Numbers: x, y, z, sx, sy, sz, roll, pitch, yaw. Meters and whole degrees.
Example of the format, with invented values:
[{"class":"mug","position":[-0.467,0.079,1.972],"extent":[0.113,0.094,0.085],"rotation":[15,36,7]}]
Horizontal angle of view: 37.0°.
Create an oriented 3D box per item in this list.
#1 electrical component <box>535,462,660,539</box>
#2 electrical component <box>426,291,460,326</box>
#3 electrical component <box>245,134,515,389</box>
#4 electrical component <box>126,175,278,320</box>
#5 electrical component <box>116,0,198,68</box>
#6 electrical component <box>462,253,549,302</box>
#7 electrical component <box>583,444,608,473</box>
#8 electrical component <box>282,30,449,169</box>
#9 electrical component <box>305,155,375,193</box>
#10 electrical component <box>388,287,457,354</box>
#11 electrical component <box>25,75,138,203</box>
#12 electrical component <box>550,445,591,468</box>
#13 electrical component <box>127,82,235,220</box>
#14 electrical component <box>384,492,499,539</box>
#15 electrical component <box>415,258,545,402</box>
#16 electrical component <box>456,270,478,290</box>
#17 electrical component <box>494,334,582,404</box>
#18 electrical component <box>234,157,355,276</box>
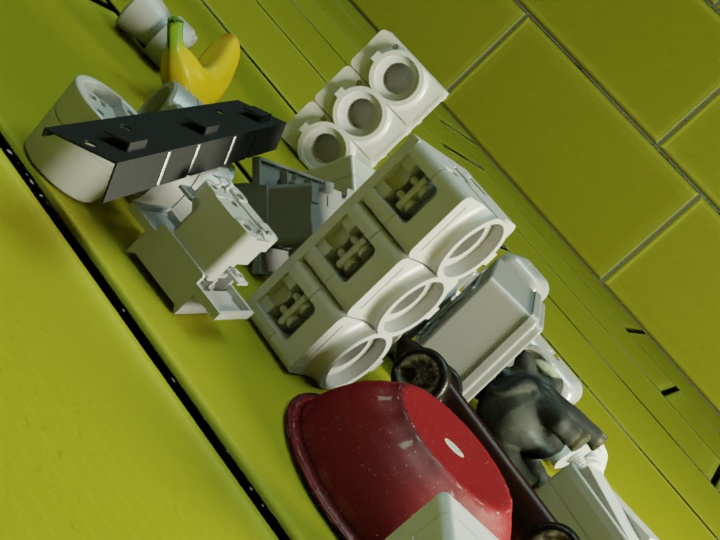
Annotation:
[{"class":"electrical component","position":[0.175,0.195,0.787],"extent":[0.062,0.061,0.096],"rotation":[30,21,-50]},{"class":"electrical component","position":[0.073,0.034,0.975],"extent":[0.079,0.044,0.077],"rotation":[54,15,27]},{"class":"electrical component","position":[0.015,0.001,0.663],"extent":[0.061,0.150,0.089],"rotation":[52,14,24]},{"class":"electrical component","position":[-0.084,-0.013,0.587],"extent":[0.081,0.064,0.042],"rotation":[50,15,13]},{"class":"electrical component","position":[-0.171,-0.202,0.905],"extent":[0.055,0.045,0.045],"rotation":[46,13,-7]},{"class":"electrical component","position":[0.135,0.030,1.069],"extent":[0.053,0.095,0.059],"rotation":[51,14,16]},{"class":"electrical component","position":[0.210,0.175,1.000],"extent":[0.040,0.040,0.078],"rotation":[44,14,-13]},{"class":"electrical component","position":[0.004,-0.158,1.089],"extent":[0.089,0.150,0.061],"rotation":[47,12,0]},{"class":"electrical component","position":[-0.019,-0.045,0.893],"extent":[0.047,0.066,0.076],"rotation":[28,52,-53]},{"class":"electrical component","position":[0.021,0.029,0.803],"extent":[0.047,0.065,0.077],"rotation":[49,42,11]},{"class":"electrical component","position":[-0.148,-0.070,0.587],"extent":[0.055,0.047,0.055],"rotation":[44,14,-13]},{"class":"electrical component","position":[0.177,0.145,0.977],"extent":[0.043,0.043,0.081],"rotation":[27,24,-56]},{"class":"electrical component","position":[-0.105,-0.064,0.690],"extent":[0.074,0.052,0.138],"rotation":[40,15,-28]},{"class":"electrical component","position":[0.050,0.160,0.501],"extent":[0.096,0.062,0.061],"rotation":[44,14,-12]},{"class":"electrical component","position":[0.085,0.051,0.826],"extent":[0.056,0.108,0.109],"rotation":[45,13,2]},{"class":"electrical component","position":[0.076,-0.007,1.063],"extent":[0.061,0.062,0.096],"rotation":[46,13,-3]},{"class":"electrical component","position":[0.168,0.101,1.055],"extent":[0.095,0.054,0.059],"rotation":[51,14,16]},{"class":"electrical component","position":[-0.035,-0.033,0.767],"extent":[0.121,0.063,0.078],"rotation":[11,78,-68]}]
